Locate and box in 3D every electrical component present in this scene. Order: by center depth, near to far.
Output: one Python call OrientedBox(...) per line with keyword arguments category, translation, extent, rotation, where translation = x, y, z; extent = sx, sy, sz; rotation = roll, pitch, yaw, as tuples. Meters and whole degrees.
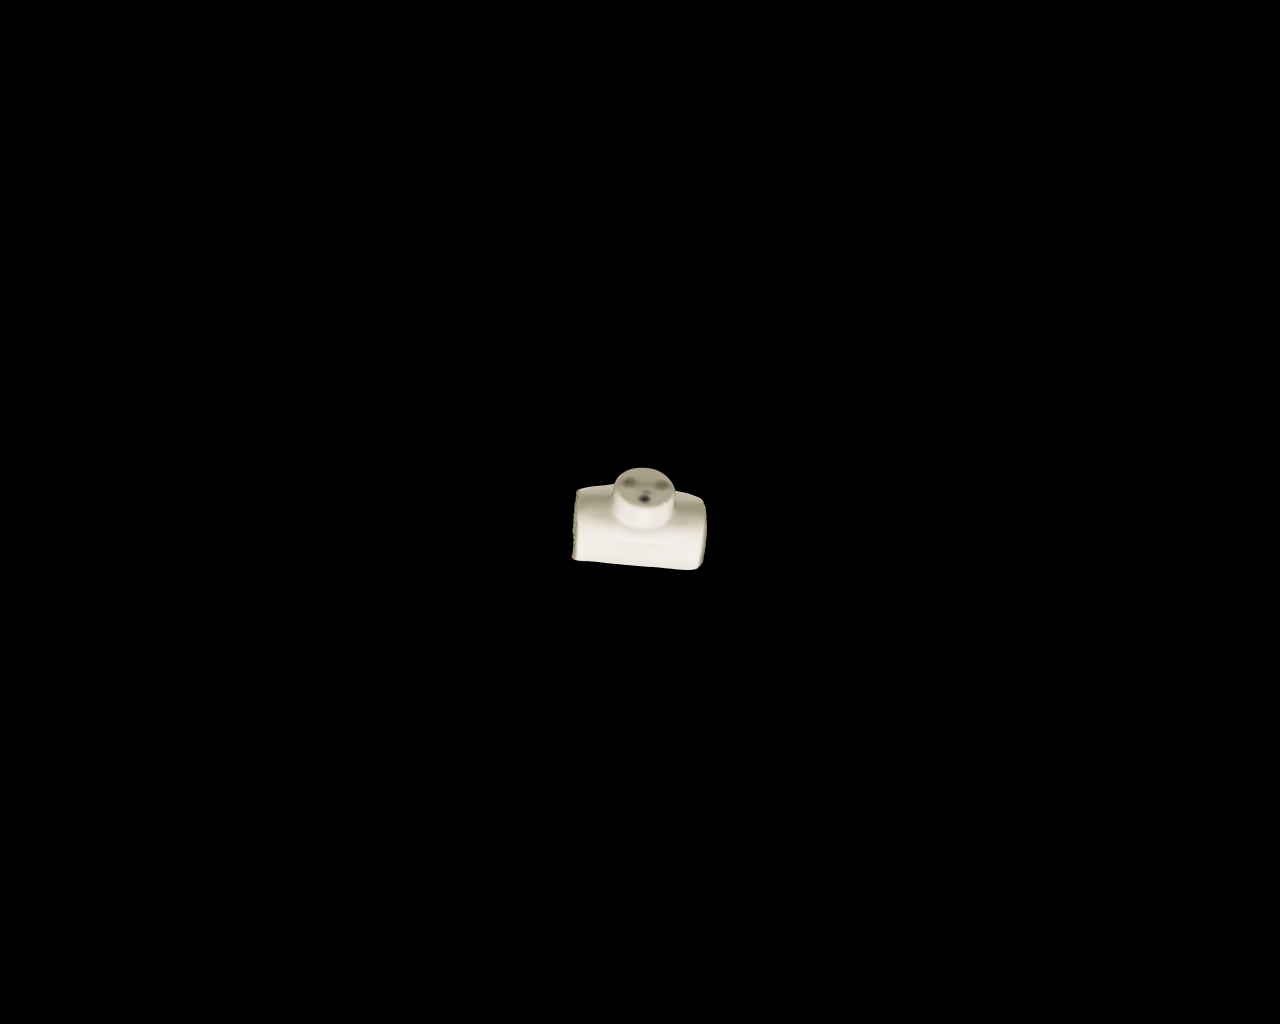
OrientedBox(category="electrical component", translation=(0.001, -0.003, 0.650), extent=(0.077, 0.079, 0.043), rotation=(4, 44, -4))
